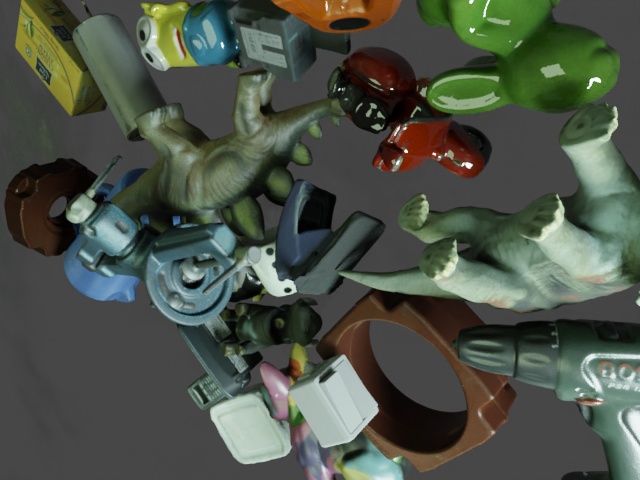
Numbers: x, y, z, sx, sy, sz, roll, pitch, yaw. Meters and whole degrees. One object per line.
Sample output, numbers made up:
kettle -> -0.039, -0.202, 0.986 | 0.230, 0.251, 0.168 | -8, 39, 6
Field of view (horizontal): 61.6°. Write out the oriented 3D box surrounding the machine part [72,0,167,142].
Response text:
machine part -> -0.287, -0.235, 0.786 | 0.079, 0.079, 0.243 | -28, 91, 43

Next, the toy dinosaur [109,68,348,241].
toy dinosaur -> -0.155, -0.081, 0.689 | 0.472, 0.105, 0.198 | -15, 105, 24

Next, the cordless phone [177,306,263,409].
cordless phone -> -0.189, 0.199, 0.874 | 0.146, 0.089, 0.184 | 52, 136, 5

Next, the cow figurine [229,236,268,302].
cow figurine -> -0.136, 0.060, 0.809 | 0.167, 0.068, 0.098 | -31, 95, 44

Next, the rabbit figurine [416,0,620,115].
rabbit figurine -> 0.150, -0.165, 0.429 | 0.170, 0.121, 0.159 | 57, 139, 7

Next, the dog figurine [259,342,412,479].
dog figurine -> 0.007, 0.247, 0.749 | 0.191, 0.108, 0.219 | -34, 84, 46

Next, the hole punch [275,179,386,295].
hole punch -> -0.001, -0.002, 0.618 | 0.092, 0.142, 0.115 | 39, 99, 18

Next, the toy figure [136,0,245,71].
toy figure -> -0.145, -0.250, 0.662 | 0.180, 0.089, 0.082 | 3, 98, 29

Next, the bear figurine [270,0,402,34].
bear figurine -> 0.022, -0.284, 0.450 | 0.120, 0.132, 0.195 | 1, 97, 13

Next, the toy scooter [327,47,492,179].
toy scooter -> 0.070, -0.115, 0.509 | 0.184, 0.135, 0.075 | 44, 132, 17

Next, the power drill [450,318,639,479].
power drill -> 0.251, 0.166, 0.499 | 0.232, 0.086, 0.207 | -7, 103, 19

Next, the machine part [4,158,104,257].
machine part -> -0.462, -0.057, 0.952 | 0.056, 0.179, 0.179 | 25, 124, 28

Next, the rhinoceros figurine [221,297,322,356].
rhinoceros figurine -> -0.069, 0.125, 0.756 | 0.190, 0.112, 0.073 | -21, 67, 56

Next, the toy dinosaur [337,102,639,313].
toy dinosaur -> 0.198, 0.014, 0.473 | 0.192, 0.131, 0.405 | 32, 155, -21

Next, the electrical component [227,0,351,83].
electrical component -> -0.031, -0.206, 0.554 | 0.119, 0.048, 0.074 | 25, 151, 21

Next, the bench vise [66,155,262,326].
bench vise -> -0.165, 0.013, 0.608 | 0.241, 0.129, 0.223 | -9, 124, 43

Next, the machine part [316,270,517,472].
machine part -> 0.109, 0.152, 0.635 | 0.201, 0.087, 0.201 | 47, 132, 11

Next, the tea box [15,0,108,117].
tea box -> -0.411, -0.294, 0.865 | 0.170, 0.068, 0.098 | 47, 131, 11
